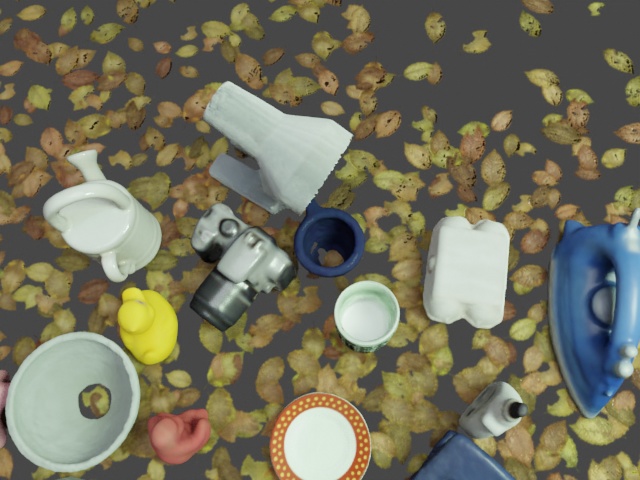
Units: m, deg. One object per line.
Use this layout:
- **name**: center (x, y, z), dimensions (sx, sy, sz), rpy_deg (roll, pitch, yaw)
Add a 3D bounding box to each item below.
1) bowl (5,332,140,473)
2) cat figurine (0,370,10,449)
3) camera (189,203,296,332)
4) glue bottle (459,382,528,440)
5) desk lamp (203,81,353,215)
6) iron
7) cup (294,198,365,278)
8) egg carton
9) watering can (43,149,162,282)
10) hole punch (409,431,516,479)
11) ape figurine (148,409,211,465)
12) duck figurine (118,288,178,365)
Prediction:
- **bowl**: center (-0.303, 0.206, 0.736), dimensions (0.167, 0.075, 0.167), rpy_deg (0, 74, 2)
- **cat figurine**: center (-0.437, 0.226, 0.712), dimensions (0.067, 0.118, 0.128), rpy_deg (21, 76, 8)
- **camera**: center (-0.124, 0.041, 0.764), dimensions (0.143, 0.101, 0.137), rpy_deg (35, 78, 11)
- **glue bottle**: center (0.210, 0.200, 0.668), dimensions (0.078, 0.173, 0.037), rpy_deg (-43, 77, -10)
- **desk lamp**: center (-0.062, -0.110, 0.747), dimensions (0.203, 0.213, 0.118), rpy_deg (30, 77, 10)
- **iron**: center (0.363, 0.090, 0.711), dimensions (0.118, 0.141, 0.258), rpy_deg (6, 74, 4)
- **cup**: center (0.007, 0.003, 0.773), dimensions (0.092, 0.095, 0.117), rpy_deg (-27, 75, -5)
- **egg carton**: center (0.196, 0.042, 0.769), dimensions (0.107, 0.069, 0.150), rpy_deg (8, 74, 4)
- **watering can**: center (-0.288, -0.033, 0.742), dimensions (0.101, 0.194, 0.172), rpy_deg (-40, 76, -9)
- **hole punch**: center (0.173, 0.298, 0.684), dimensions (0.108, 0.091, 0.101), rpy_deg (40, 79, 12)
- **ape figurine**: center (-0.182, 0.241, 0.713), dimensions (0.077, 0.092, 0.076), rpy_deg (24, 76, 9)
- **duck figurine**: center (-0.235, 0.111, 0.755), dimensions (0.077, 0.086, 0.104), rpy_deg (-17, 74, -3)
